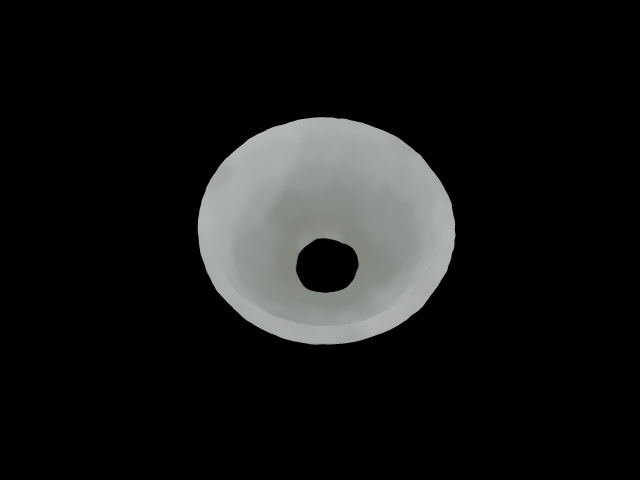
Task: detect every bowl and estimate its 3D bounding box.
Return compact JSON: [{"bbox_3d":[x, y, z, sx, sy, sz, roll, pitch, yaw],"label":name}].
[{"bbox_3d":[0.004,0.001,0.400,0.167,0.075,0.167,0,63,0],"label":"bowl"}]
